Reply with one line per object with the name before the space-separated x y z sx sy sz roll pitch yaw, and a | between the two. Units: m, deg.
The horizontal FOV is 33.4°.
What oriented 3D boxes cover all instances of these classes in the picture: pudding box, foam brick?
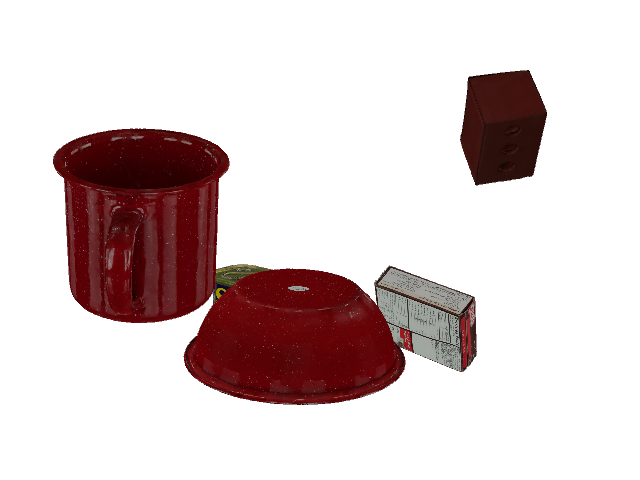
pudding box | 0.117 0.087 1.184 0.114 0.090 0.039 19 46 29
foam brick | 0.148 -0.092 0.872 0.053 0.051 0.078 -9 -36 -4

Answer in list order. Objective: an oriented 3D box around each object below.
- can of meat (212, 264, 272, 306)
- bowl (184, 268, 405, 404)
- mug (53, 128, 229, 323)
can of meat | -0.053 0.074 0.972 0.102 0.084 0.057 12 17 36
bowl | -0.017 0.060 0.769 0.162 0.055 0.162 2 16 -1
mug | -0.097 -0.003 0.575 0.093 0.081 0.117 3 25 -3
